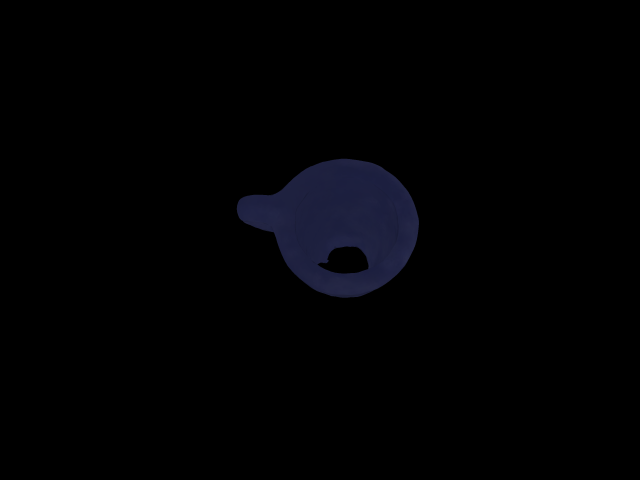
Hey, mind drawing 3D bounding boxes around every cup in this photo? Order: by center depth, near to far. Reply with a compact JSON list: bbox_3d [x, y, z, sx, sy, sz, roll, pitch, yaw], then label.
[{"bbox_3d":[0.004,0.001,0.400,0.117,0.095,0.092,10,70,4],"label":"cup"}]
